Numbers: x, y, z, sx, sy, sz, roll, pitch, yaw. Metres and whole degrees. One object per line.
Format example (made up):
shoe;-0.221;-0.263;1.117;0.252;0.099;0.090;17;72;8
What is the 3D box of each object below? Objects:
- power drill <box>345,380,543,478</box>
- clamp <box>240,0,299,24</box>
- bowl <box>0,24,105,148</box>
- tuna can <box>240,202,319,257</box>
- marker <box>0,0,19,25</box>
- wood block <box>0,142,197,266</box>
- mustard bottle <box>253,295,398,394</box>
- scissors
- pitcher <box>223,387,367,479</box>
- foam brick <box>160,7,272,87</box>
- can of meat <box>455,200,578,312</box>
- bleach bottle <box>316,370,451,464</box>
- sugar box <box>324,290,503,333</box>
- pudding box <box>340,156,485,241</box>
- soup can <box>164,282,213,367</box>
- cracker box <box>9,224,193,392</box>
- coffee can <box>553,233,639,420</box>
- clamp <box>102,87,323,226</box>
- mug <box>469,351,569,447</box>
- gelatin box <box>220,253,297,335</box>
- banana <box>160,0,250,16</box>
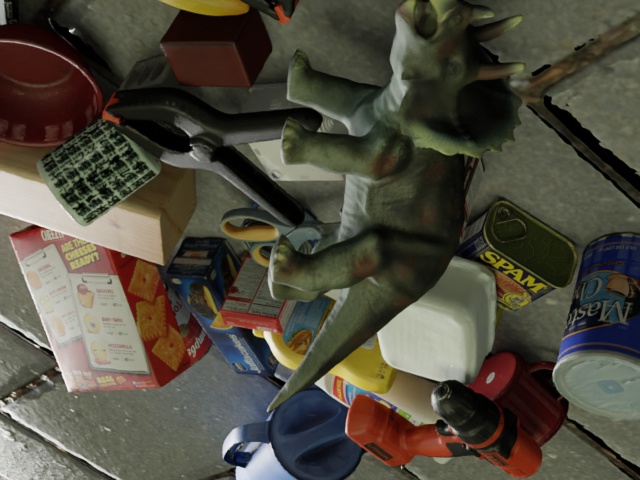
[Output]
power drill;0.121;0.202;1.146;0.188;0.057;0.184;-5;144;42
clamp;-0.062;-0.246;0.836;0.120;0.039;0.171;-11;137;47
bowl;-0.289;-0.160;1.045;0.162;0.055;0.162;1;147;0
tuna can;-0.042;-0.007;1.149;0.086;0.033;0.086;16;145;11
marker;-0.303;-0.209;1.042;0.020;0.020;0.121;23;146;1
wood block;-0.247;-0.059;1.150;0.206;0.090;0.091;18;144;9
mustard bottle;0.000;0.109;1.224;0.192;0.096;0.058;14;147;14
scissors;-0.007;0.001;1.093;0.202;0.016;0.096;6;143;23
pitcher;-0.048;0.301;1.485;0.149;0.144;0.243;46;148;6
foam brick;-0.090;-0.171;0.940;0.078;0.053;0.051;6;142;26
can of meat;0.182;0.019;1.034;0.102;0.057;0.084;31;148;-11
bleach bottle;0.065;0.186;1.324;0.251;0.068;0.103;26;146;0
sugar box;0.098;0.063;1.152;0.176;0.048;0.093;30;146;-3
pudding box;0.084;-0.045;0.974;0.114;0.090;0.039;1;140;29
soup can;-0.191;0.108;1.360;0.069;0.068;0.102;-9;134;38
cracker box;-0.261;0.072;1.277;0.164;0.072;0.214;-8;105;37
coffee can;0.279;0.079;0.982;0.103;0.140;0.103;16;145;11
clamp;-0.095;-0.096;0.973;0.210;0.036;0.165;23;147;-1
mug;0.227;0.173;1.195;0.117;0.093;0.081;-35;112;31
gelatin box;-0.062;0.060;1.202;0.073;0.089;0.030;7;142;22
banana;-0.150;-0.242;0.891;0.197;0.037;0.070;38;144;-20
